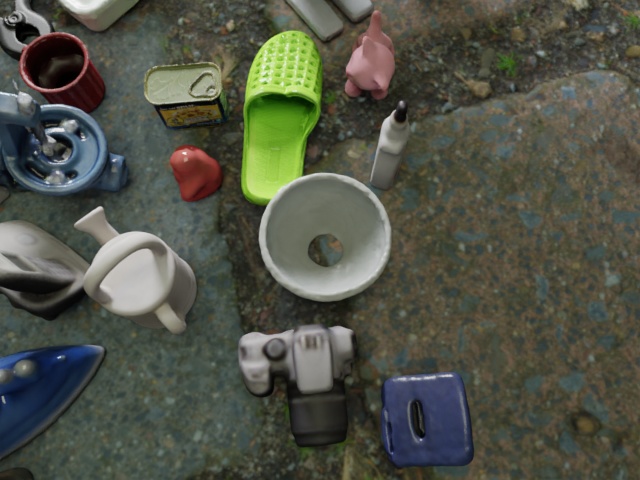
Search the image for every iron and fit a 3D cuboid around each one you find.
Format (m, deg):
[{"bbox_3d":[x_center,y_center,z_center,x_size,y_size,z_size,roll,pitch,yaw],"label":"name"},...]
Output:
[{"bbox_3d":[-0.388,0.185,0.656,0.258,0.141,0.118,-30,76,-8],"label":"iron"}]

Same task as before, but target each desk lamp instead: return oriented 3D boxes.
[{"bbox_3d":[-0.013,-0.428,0.791,0.118,0.213,0.203,-37,77,-9],"label":"desk lamp"}]

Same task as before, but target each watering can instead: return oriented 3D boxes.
[{"bbox_3d":[-0.220,0.038,0.670,0.172,0.194,0.101,26,76,7],"label":"watering can"}]

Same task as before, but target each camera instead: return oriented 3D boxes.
[{"bbox_3d":[-0.022,0.174,0.680,0.143,0.101,0.137,-6,74,-2],"label":"camera"}]

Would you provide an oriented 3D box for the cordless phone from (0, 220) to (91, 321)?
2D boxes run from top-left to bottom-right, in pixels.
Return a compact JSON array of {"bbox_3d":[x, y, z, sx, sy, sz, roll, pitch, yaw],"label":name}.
[{"bbox_3d":[-0.368,0.021,0.679,0.147,0.185,0.094,31,77,9],"label":"cordless phone"}]

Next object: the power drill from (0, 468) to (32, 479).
[{"bbox_3d":[-0.374,0.298,0.589,0.075,0.208,0.229,-23,75,-6],"label":"power drill"}]

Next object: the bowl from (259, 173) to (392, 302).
[{"bbox_3d":[0.007,0.003,0.742,0.167,0.075,0.167,0,74,0],"label":"bowl"}]

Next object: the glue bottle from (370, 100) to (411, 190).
[{"bbox_3d":[0.094,-0.128,0.727,0.037,0.173,0.078,16,75,5],"label":"glue bottle"}]

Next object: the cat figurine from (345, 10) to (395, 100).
[{"bbox_3d":[0.072,-0.253,0.791,0.067,0.118,0.128,7,74,2],"label":"cat figurine"}]

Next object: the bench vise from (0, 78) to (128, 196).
[{"bbox_3d":[-0.366,-0.111,0.698,0.207,0.220,0.121,-11,74,-3],"label":"bench vise"}]

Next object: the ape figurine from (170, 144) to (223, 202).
[{"bbox_3d":[-0.171,-0.094,0.760,0.076,0.092,0.078,9,74,3],"label":"ape figurine"}]

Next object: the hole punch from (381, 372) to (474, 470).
[{"bbox_3d":[0.122,0.214,0.674,0.101,0.091,0.108,-5,74,-1],"label":"hole punch"}]
